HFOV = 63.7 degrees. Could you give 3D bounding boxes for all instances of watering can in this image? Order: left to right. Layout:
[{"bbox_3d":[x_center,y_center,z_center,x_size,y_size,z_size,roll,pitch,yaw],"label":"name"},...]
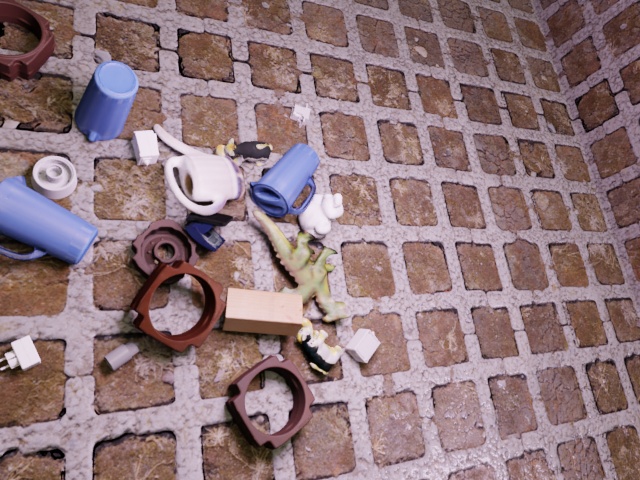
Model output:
[{"bbox_3d":[-0.352,-0.214,1.511,0.225,0.354,0.102,-5,-34,-37],"label":"watering can"}]

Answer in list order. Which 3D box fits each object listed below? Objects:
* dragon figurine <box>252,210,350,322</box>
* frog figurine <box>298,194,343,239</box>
[{"bbox_3d":[-0.076,0.108,1.531,0.408,0.247,0.121,31,-23,-11],"label":"dragon figurine"},{"bbox_3d":[0.005,-0.081,1.613,0.122,0.140,0.157,10,-23,-23],"label":"frog figurine"}]
